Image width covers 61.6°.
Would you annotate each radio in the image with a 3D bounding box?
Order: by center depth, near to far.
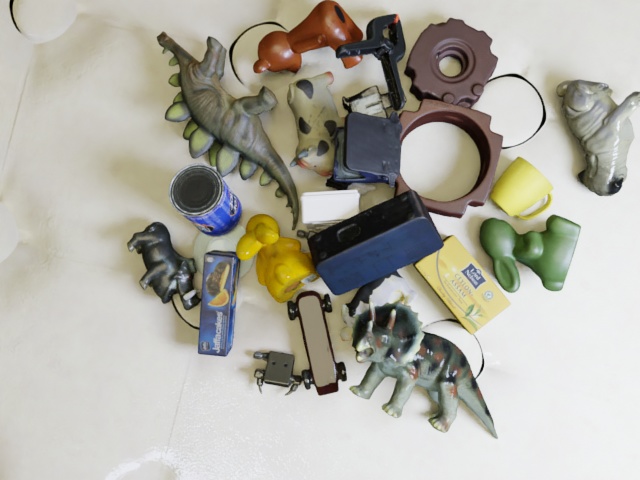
[{"bbox_3d":[0.099,0.007,0.983,0.230,0.131,0.073,-26,52,11],"label":"radio"}]

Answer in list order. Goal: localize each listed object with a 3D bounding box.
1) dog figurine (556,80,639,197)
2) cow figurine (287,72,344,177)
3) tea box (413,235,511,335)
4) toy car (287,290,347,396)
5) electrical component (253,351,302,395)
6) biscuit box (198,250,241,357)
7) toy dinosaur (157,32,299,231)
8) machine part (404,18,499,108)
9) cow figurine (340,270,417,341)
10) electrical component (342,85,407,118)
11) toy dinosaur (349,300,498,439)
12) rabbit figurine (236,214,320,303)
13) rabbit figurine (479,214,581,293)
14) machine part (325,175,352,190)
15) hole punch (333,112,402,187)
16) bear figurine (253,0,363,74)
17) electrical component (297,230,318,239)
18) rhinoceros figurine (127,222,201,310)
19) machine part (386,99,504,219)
[{"bbox_3d":[0.506,-0.191,1.008,0.173,0.121,0.190,30,111,38],"label":"dog figurine"},{"bbox_3d":[-0.011,-0.216,1.036,0.127,0.085,0.195,-17,88,-23],"label":"cow figurine"},{"bbox_3d":[0.267,0.083,1.026,0.098,0.068,0.169,-40,84,3],"label":"tea box"},{"bbox_3d":[-0.005,0.199,1.053,0.089,0.053,0.202,-13,83,-6],"label":"toy car"},{"bbox_3d":[-0.084,0.264,1.065,0.102,0.045,0.078,3,60,2],"label":"electrical component"},{"bbox_3d":[-0.199,0.124,1.057,0.063,0.059,0.202,6,97,3],"label":"biscuit box"},{"bbox_3d":[-0.173,-0.231,1.064,0.198,0.105,0.471,-45,87,9],"label":"toy dinosaur"},{"bbox_3d":[0.255,-0.340,1.048,0.179,0.056,0.179,0,86,5],"label":"machine part"},{"bbox_3d":[0.095,0.121,1.040,0.167,0.068,0.098,-34,80,0],"label":"cow figurine"},{"bbox_3d":[0.108,-0.264,1.061,0.119,0.048,0.074,-21,87,4],"label":"electrical component"},{"bbox_3d":[0.197,0.233,0.981,0.404,0.131,0.192,22,88,-26],"label":"toy dinosaur"},{"bbox_3d":[-0.096,0.022,1.033,0.122,0.162,0.173,-35,68,15],"label":"rabbit figurine"},{"bbox_3d":[0.382,0.021,1.013,0.170,0.121,0.159,18,97,23],"label":"rabbit figurine"},{"bbox_3d":[0.071,-0.149,1.048,0.139,0.084,0.039,-46,114,-5],"label":"machine part"},{"bbox_3d":[0.083,-0.160,0.975,0.116,0.092,0.142,7,76,-19],"label":"hole punch"},{"bbox_3d":[-0.028,-0.374,1.056,0.196,0.120,0.131,-27,130,28],"label":"bear figurine"},{"bbox_3d":[-0.002,-0.003,1.054,0.094,0.063,0.021,16,90,6],"label":"electrical component"},{"bbox_3d":[-0.307,0.057,1.080,0.112,0.073,0.190,-28,84,-7],"label":"rhinoceros figurine"},{"bbox_3d":[0.231,-0.152,1.029,0.202,0.087,0.201,15,89,7],"label":"machine part"}]
